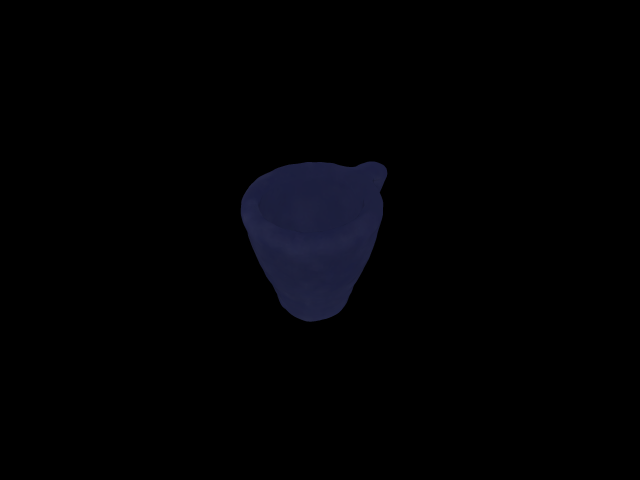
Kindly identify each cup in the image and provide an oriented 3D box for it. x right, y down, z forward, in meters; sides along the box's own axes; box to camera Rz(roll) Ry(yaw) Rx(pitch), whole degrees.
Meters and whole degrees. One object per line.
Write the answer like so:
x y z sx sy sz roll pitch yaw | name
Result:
0.004 0.001 0.400 0.091 0.095 0.118 30 49 31 | cup
